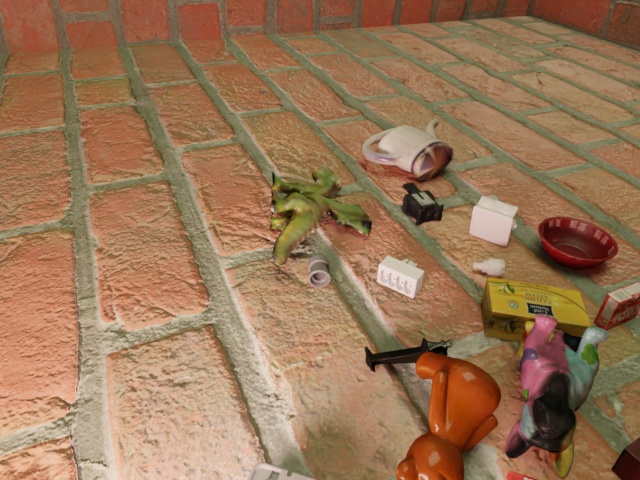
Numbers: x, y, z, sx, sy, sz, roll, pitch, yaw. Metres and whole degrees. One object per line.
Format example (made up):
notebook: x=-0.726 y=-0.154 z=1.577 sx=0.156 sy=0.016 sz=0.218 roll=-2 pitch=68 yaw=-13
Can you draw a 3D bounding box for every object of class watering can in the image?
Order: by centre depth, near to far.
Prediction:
watering can: x=0.285 y=-0.272 z=1.464 sx=0.351 sy=0.101 sz=0.227 roll=-24 pitch=44 yaw=-31

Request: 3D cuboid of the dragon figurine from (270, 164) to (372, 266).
dragon figurine: x=0.004 y=-0.058 z=1.161 sx=0.243 sy=0.119 sz=0.420 roll=5 pitch=36 yaw=-10
